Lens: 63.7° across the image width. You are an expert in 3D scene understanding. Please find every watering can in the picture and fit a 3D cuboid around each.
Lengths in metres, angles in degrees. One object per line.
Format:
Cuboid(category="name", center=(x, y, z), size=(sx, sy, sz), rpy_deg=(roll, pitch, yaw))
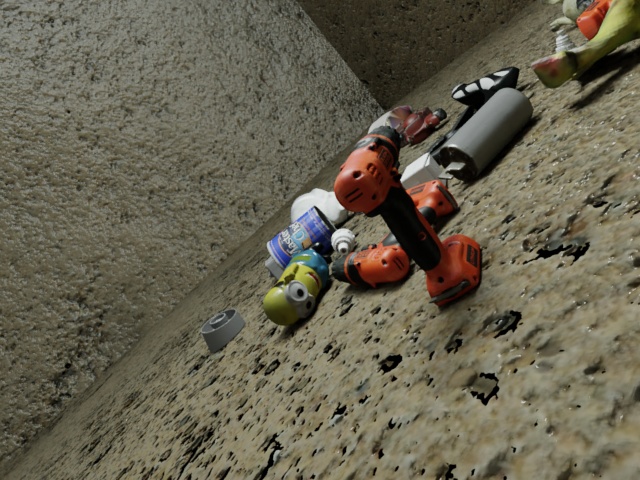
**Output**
Cuboid(category="watering can", center=(0.291, -0.459, 2.009), size=(0.353, 0.103, 0.222), rpy_deg=(-45, 11, -27))

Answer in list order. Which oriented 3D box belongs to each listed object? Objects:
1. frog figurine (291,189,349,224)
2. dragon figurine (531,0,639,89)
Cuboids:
Cuboid(category="frog figurine", center=(0.004, -0.067, 1.325), size=(0.158, 0.121, 0.140), rpy_deg=(-18, 55, 47))
Cuboid(category="dragon figurine", center=(0.486, -0.347, 0.810), size=(0.415, 0.122, 0.240), rpy_deg=(-32, -3, -24))
